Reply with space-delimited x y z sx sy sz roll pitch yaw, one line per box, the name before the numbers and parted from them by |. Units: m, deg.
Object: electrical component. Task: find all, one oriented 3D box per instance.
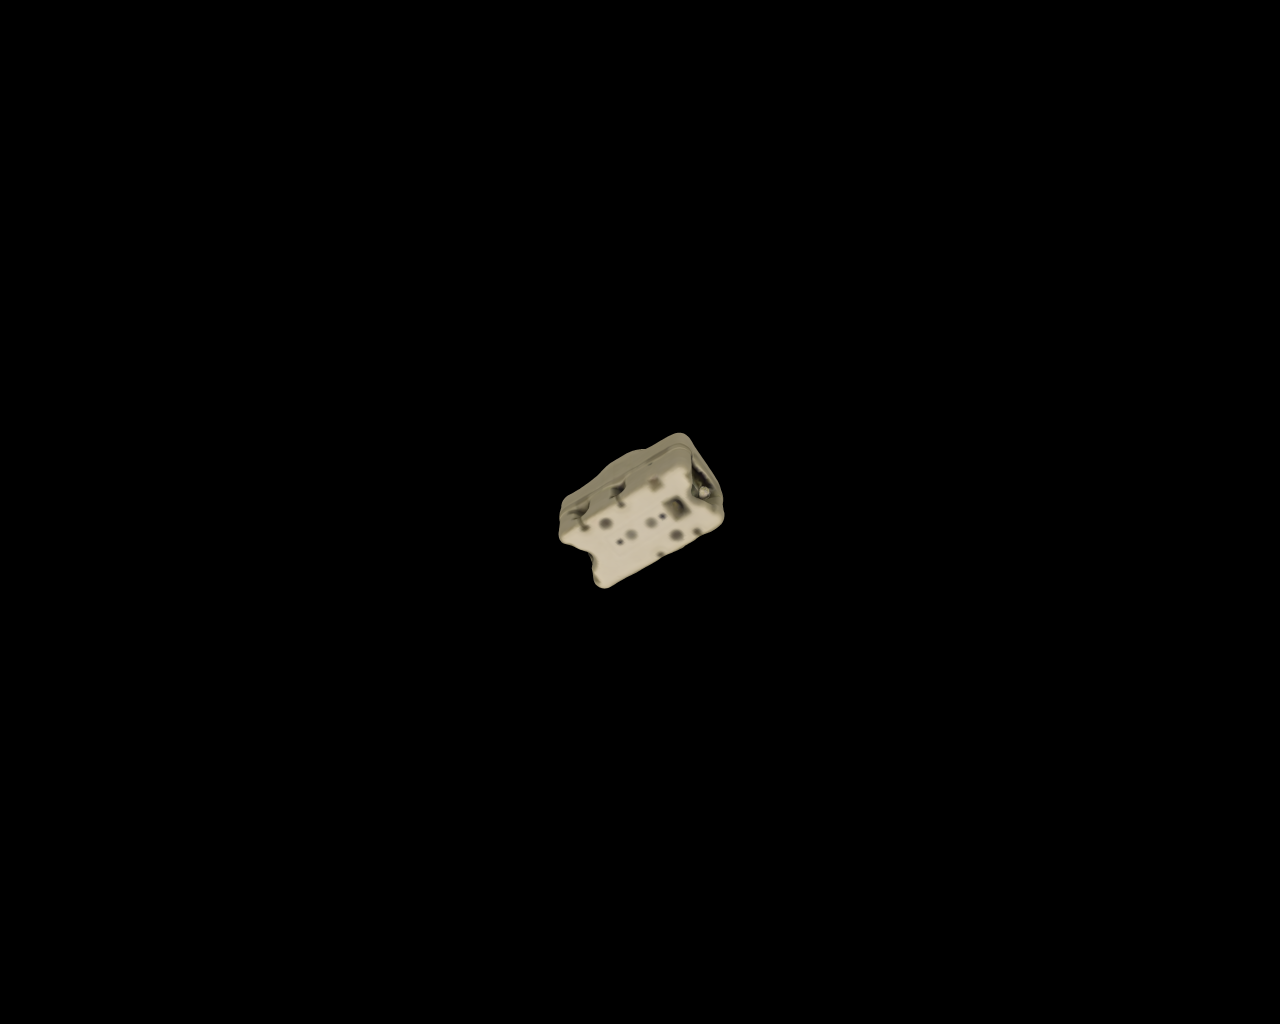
electrical component | 0.001 -0.003 0.650 0.089 0.050 0.056 -30 23 14
